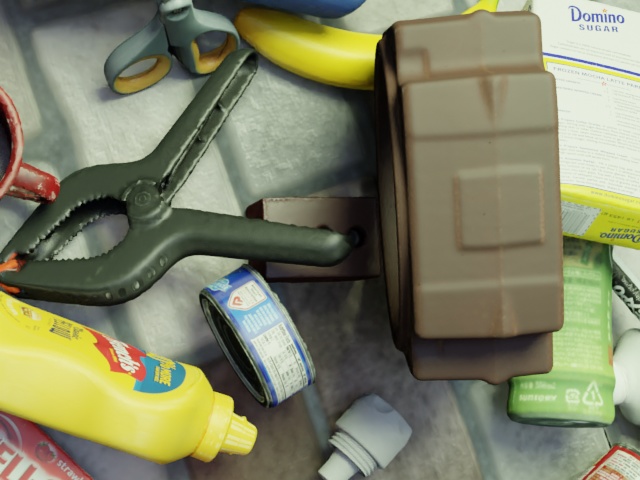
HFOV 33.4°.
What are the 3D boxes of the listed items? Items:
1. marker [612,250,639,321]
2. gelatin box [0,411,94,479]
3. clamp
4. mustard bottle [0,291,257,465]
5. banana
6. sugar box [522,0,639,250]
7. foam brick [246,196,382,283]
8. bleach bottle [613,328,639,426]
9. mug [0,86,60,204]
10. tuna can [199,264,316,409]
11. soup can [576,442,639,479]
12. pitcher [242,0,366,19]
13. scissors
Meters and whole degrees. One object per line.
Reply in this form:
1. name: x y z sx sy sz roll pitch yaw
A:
1. marker: 0.220 0.042 0.734 0.020 0.020 0.121 -23 58 -18
2. gelatin box: -0.183 0.146 0.630 0.073 0.030 0.089 -45 98 -16
3. clamp: -0.100 -0.027 0.649 0.210 0.036 0.164 -19 61 1
4. mustard bottle: -0.127 0.085 0.618 0.191 0.096 0.058 23 95 -14
5. banana: 0.042 -0.134 0.725 0.197 0.037 0.069 -11 74 -18
6. sugar box: 0.177 -0.081 0.693 0.093 0.048 0.176 12 52 -9
7. foam brick: -0.005 0.001 0.687 0.078 0.051 0.053 -2 85 -17
8. bleach bottle: 0.305 0.078 0.766 0.250 0.068 0.102 -6 85 -15
9. mug: -0.208 -0.046 0.616 0.117 0.082 0.093 17 80 -14
10. tuna can: -0.039 0.059 0.653 0.033 0.086 0.086 -30 93 -15
11. soup can: 0.185 0.193 0.715 0.102 0.069 0.068 -35 95 -17
12. pitcher: -0.082 -0.206 0.623 0.242 0.149 0.145 9 124 -32
13. scissors: -0.098 -0.125 0.609 0.096 0.201 0.016 -24 79 6
